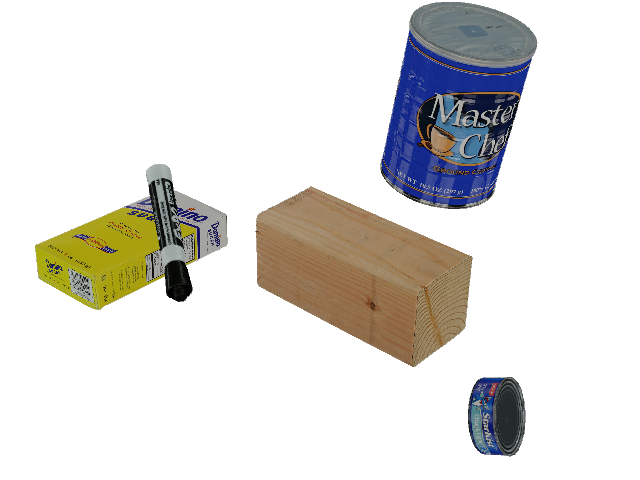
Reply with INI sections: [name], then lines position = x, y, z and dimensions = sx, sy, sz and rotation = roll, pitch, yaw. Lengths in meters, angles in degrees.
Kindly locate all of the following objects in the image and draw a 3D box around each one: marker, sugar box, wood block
[marker]
position = -0.111, -0.006, 0.781
dimensions = 0.020, 0.121, 0.020
rotation = -10, -37, -8
[sugar box]
position = -0.187, 0.004, 1.076
dimensions = 0.093, 0.048, 0.175
rotation = 23, 38, 33
[wood block]
position = 0.039, 0.032, 1.074
dimensions = 0.206, 0.091, 0.090
rotation = 26, 39, 34

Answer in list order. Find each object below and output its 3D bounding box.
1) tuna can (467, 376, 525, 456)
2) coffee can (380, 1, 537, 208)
[tuna can]
position = 0.193, 0.192, 1.169
dimensions = 0.034, 0.086, 0.086
rotation = -4, -2, 32
[coffee can]
position = 0.112, -0.112, 0.888
dimensions = 0.102, 0.140, 0.103
rotation = 6, 36, -5
